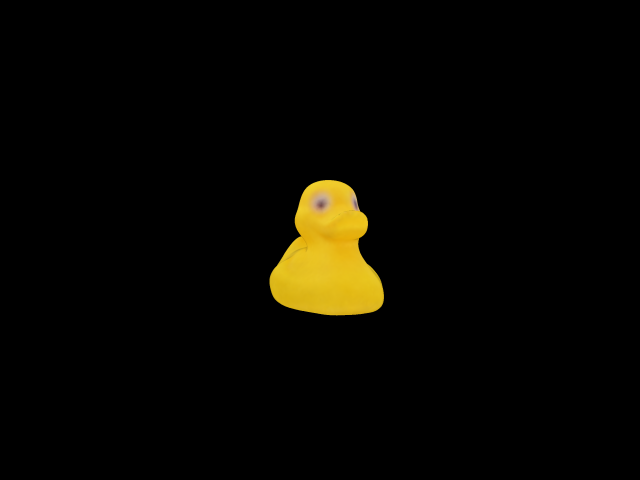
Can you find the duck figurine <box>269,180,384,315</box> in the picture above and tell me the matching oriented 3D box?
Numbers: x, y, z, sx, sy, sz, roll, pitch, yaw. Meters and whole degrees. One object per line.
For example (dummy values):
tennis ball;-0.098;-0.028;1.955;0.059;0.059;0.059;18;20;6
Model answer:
duck figurine;0.004;0.001;0.400;0.078;0.086;0.104;-2;5;-23
